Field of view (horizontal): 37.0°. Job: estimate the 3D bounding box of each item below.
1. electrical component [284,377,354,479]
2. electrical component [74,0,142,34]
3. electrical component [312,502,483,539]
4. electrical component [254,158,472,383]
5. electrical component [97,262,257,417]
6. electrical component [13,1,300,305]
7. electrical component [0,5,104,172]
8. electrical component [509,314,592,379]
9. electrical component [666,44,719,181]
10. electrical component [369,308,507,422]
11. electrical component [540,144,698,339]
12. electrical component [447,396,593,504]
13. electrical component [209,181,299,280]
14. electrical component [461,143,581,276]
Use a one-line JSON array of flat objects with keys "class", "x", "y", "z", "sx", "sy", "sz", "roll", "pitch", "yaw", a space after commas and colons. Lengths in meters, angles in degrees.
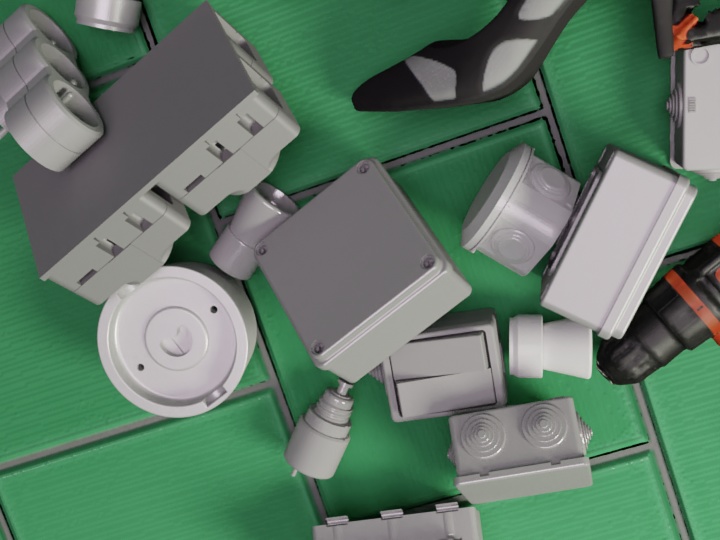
[{"class": "electrical component", "x": -0.025, "y": 0.114, "z": 0.780, "sx": 0.040, "sy": 0.040, "sz": 0.078, "roll": 25, "pitch": 102, "yaw": 3}, {"class": "electrical component", "x": -0.172, "y": -0.195, "z": 0.744, "sx": 0.045, "sy": 0.045, "sz": 0.055, "roll": 12, "pitch": 102, "yaw": 6}, {"class": "electrical component", "x": 0.029, "y": 0.207, "z": 0.773, "sx": 0.121, "sy": 0.078, "sz": 0.063, "roll": -9, "pitch": 70, "yaw": 9}, {"class": "electrical component", "x": 0.000, "y": 0.000, "z": 0.722, "sx": 0.109, "sy": 0.056, "sz": 0.108, "roll": -38, "pitch": 57, "yaw": 9}, {"class": "electrical component", "x": -0.126, "y": 0.045, "z": 0.771, "sx": 0.108, "sy": 0.060, "sz": 0.108, "roll": 1, "pitch": 100, "yaw": 8}, {"class": "electrical component", "x": -0.138, "y": -0.075, "z": 0.724, "sx": 0.186, "sy": 0.060, "sz": 0.105, "roll": -39, "pitch": 49, "yaw": 12}, {"class": "electrical component", "x": -0.228, "y": -0.115, "z": 0.731, "sx": 0.074, "sy": 0.052, "sz": 0.138, "roll": -39, "pitch": 50, "yaw": 12}, {"class": "electrical component", "x": 0.132, "y": 0.053, "z": 0.745, "sx": 0.055, "sy": 0.045, "sz": 0.045, "roll": 0, "pitch": 100, "yaw": 9}, {"class": "electrical component", "x": 0.250, "y": -0.109, "z": 0.700, "sx": 0.100, "sy": 0.048, "sz": 0.099, "roll": -1, "pitch": 101, "yaw": 9}, {"class": "electrical component", "x": 0.052, "y": 0.068, "z": 0.750, "sx": 0.096, "sy": 0.061, "sz": 0.061, "roll": -9, "pitch": 98, "yaw": 9}, {"class": "electrical component", "x": 0.163, "y": -0.022, "z": 0.695, "sx": 0.056, "sy": 0.109, "sz": 0.108, "roll": 26, "pitch": 102, "yaw": 5}, {"class": "electrical component", "x": 0.110, "y": 0.124, "z": 0.735, "sx": 0.100, "sy": 0.099, "sz": 0.048, "roll": -11, "pitch": 68, "yaw": 9}, {"class": "electrical component", "x": -0.077, "y": -0.026, "z": 0.763, "sx": 0.044, "sy": 0.044, "sz": 0.065, "roll": 36, "pitch": 107, "yaw": 0}, {"class": "electrical component", "x": 0.105, "y": -0.040, "z": 0.715, "sx": 0.051, "sy": 0.080, "sz": 0.080, "roll": 30, "pitch": 102, "yaw": -4}]
